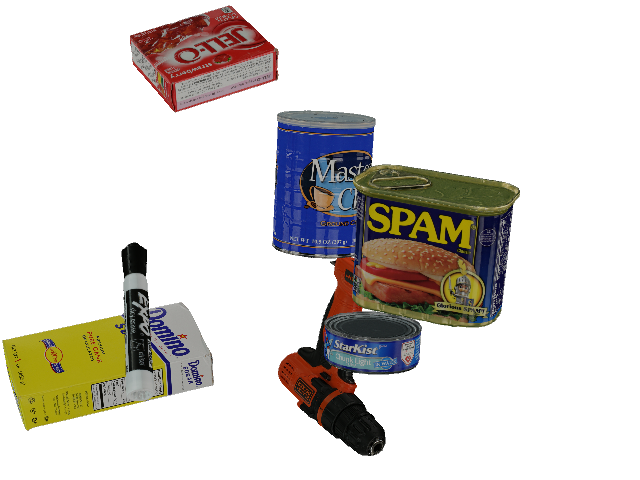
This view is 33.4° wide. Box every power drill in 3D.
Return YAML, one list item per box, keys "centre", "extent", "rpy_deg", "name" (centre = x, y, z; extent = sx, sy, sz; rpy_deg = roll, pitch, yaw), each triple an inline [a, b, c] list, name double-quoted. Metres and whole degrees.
- centre: [0.037, 0.126, 1.201]
  extent: [0.057, 0.188, 0.185]
  rpy_deg: [13, 15, -42]
  name: "power drill"

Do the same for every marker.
- centre: [-0.129, 0.054, 0.752]
  extent: [0.020, 0.121, 0.020]
  rpy_deg: [-6, -32, -4]
  name: "marker"

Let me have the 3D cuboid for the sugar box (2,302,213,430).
- centre: [-0.196, 0.112, 0.987]
  extent: [0.176, 0.048, 0.093]
  rpy_deg: [-14, 35, -18]
  name: "sugar box"

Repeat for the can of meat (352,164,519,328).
- centre: [0.070, 0.004, 0.682]
  extent: [0.102, 0.084, 0.057]
  rpy_deg: [11, 23, 22]
  name: "can of meat"

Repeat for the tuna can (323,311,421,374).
- centre: [0.045, 0.089, 0.938]
  extent: [0.086, 0.034, 0.086]
  rpy_deg: [2, 11, -1]
  name: "tuna can"

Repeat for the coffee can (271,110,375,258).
- centre: [0.003, -0.061, 1.121]
  extent: [0.103, 0.140, 0.103]
  rpy_deg: [3, 13, -1]
  name: "coffee can"

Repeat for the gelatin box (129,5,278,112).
- centre: [-0.086, -0.137, 0.793]
  extent: [0.089, 0.030, 0.073]
  rpy_deg: [-22, 48, -22]
  name: "gelatin box"
